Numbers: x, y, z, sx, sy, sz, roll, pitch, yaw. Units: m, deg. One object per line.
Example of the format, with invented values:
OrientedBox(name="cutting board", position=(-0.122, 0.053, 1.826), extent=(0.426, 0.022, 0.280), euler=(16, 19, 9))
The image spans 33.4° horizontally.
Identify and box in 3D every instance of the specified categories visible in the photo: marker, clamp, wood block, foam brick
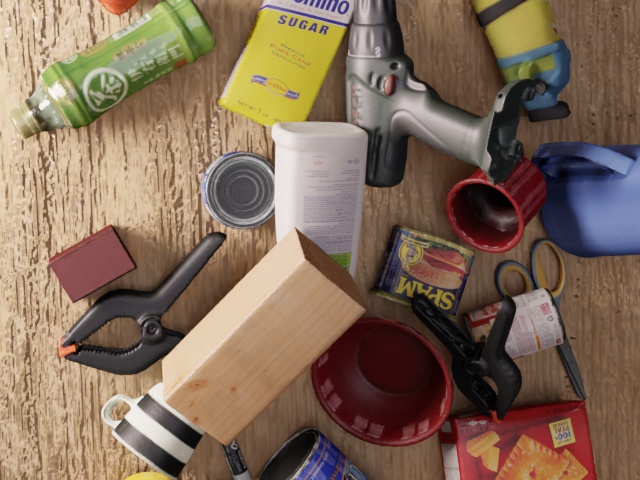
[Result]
OrientedBox(name="marker", position=(-0.105, 0.218, 1.189), extent=(0.020, 0.020, 0.121), euler=(-22, 99, -10))
OrientedBox(name="clamp", position=(-0.174, 0.100, 1.155), extent=(0.210, 0.036, 0.164), euler=(-21, 102, -9))
OrientedBox(name="wood block", position=(-0.061, 0.099, 1.100), extent=(0.090, 0.091, 0.206), euler=(40, 101, -22))
OrientedBox(name="clamp", position=(0.164, 0.124, 1.161), extent=(0.039, 0.120, 0.171), euler=(-41, 130, -39))
OrientedBox(name="foam brick", position=(-0.240, 0.025, 1.126), extent=(0.078, 0.053, 0.051), euler=(-30, 100, -8))

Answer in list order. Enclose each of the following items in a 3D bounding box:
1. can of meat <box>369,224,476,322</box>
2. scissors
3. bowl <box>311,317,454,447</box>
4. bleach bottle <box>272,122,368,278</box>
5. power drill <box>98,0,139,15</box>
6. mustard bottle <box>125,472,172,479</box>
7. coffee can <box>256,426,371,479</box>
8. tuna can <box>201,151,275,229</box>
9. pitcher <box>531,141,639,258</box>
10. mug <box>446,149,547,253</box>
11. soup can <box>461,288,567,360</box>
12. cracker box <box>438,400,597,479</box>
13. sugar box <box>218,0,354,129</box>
OrientedBox(name="can of meat", position=(0.117, 0.037, 1.202), extent=(0.102, 0.057, 0.084), euler=(19, 88, -13))
OrientedBox(name="scissors", position=(0.259, 0.100, 1.258), extent=(0.096, 0.016, 0.202), euler=(-8, 97, -10))
OrientedBox(name="bowl", position=(0.074, 0.147, 1.180), extent=(0.162, 0.055, 0.162), euler=(8, 115, 18))
OrientedBox(name="bleach bottle", position=(-0.008, 0.001, 1.152), extent=(0.102, 0.068, 0.251), euler=(-2, 109, -19))
OrientedBox(name="power drill", position=(-0.206, -0.356, 1.098), extent=(0.184, 0.057, 0.187), euler=(-45, 102, -5))
OrientedBox(name="mustard bottle", position=(-0.172, 0.304, 1.161), extent=(0.191, 0.058, 0.096), euler=(13, 101, -13))
OrientedBox(name="coffee can", position=(0.011, 0.290, 1.176), extent=(0.140, 0.103, 0.103), euler=(45, 85, -12))
OrientedBox(name="tuna can", position=(-0.085, -0.054, 1.162), extent=(0.086, 0.034, 0.086), euler=(-1, 94, -12))
OrientedBox(name="pitcher", position=(0.342, -0.049, 1.146), extent=(0.149, 0.243, 0.145), euler=(-12, 94, -17))
OrientedBox(name="mug", position=(0.201, -0.054, 1.178), extent=(0.081, 0.093, 0.117), euler=(-42, 148, -42))
OrientedBox(name="soup can", position=(0.220, 0.101, 1.212), extent=(0.102, 0.068, 0.068), euler=(-19, 99, 3))
OrientedBox(name="cracker box", position=(0.233, 0.298, 1.219), extent=(0.164, 0.072, 0.214), euler=(-5, 82, -12))
OrientedBox(name="sugar box", position=(-0.032, -0.208, 1.154), extent=(0.093, 0.048, 0.176), euler=(23, 91, -15))
